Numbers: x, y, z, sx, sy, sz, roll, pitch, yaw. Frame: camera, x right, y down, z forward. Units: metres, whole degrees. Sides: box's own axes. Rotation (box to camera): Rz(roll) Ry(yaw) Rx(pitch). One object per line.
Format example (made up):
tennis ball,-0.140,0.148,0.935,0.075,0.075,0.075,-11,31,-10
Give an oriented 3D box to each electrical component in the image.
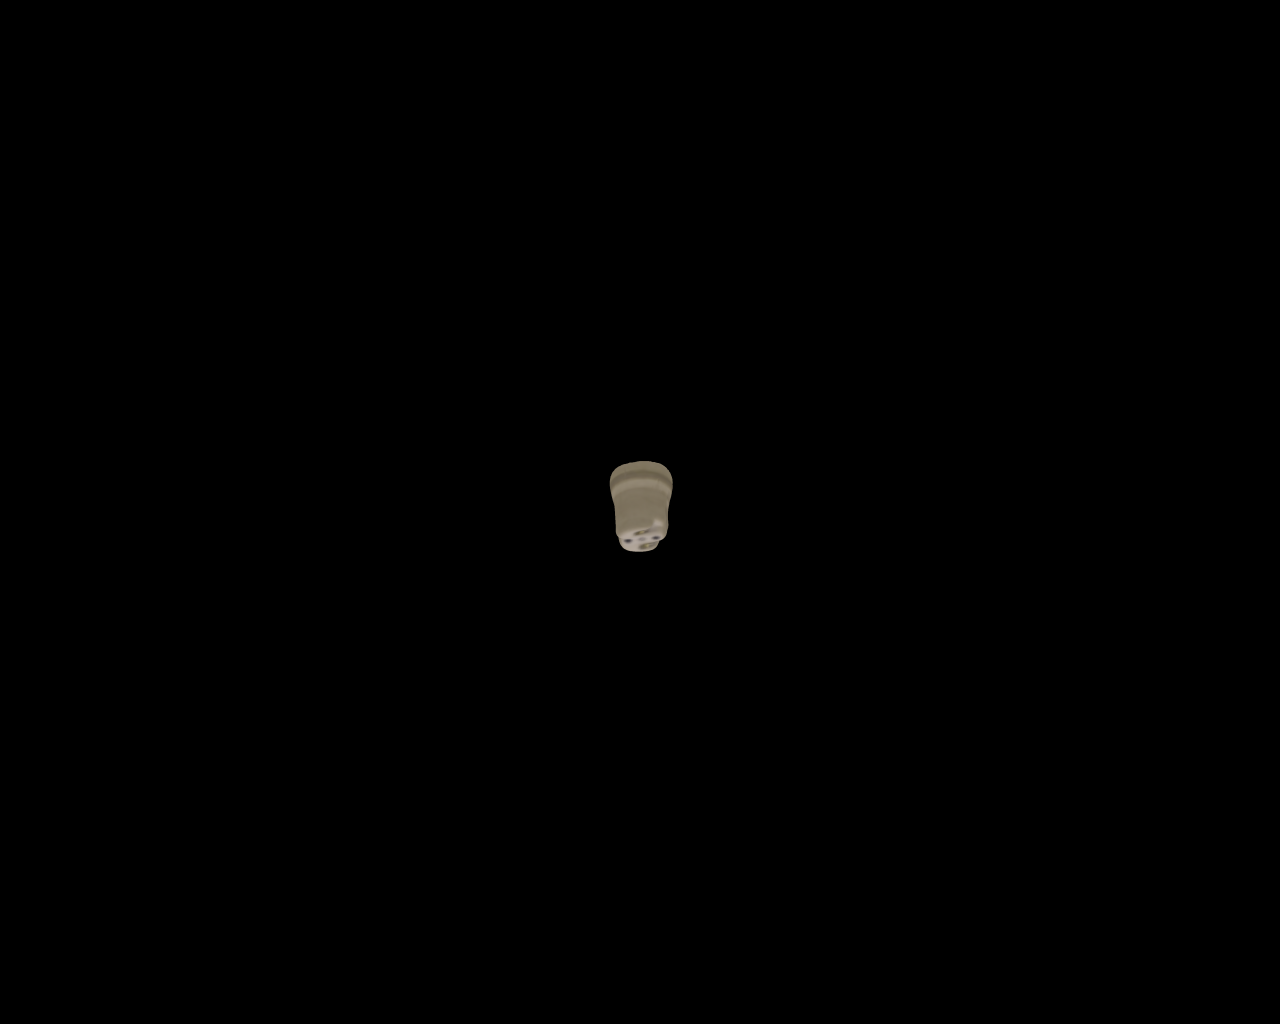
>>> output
electrical component,0.001,-0.003,0.650,0.040,0.046,0.040,0,-29,0
